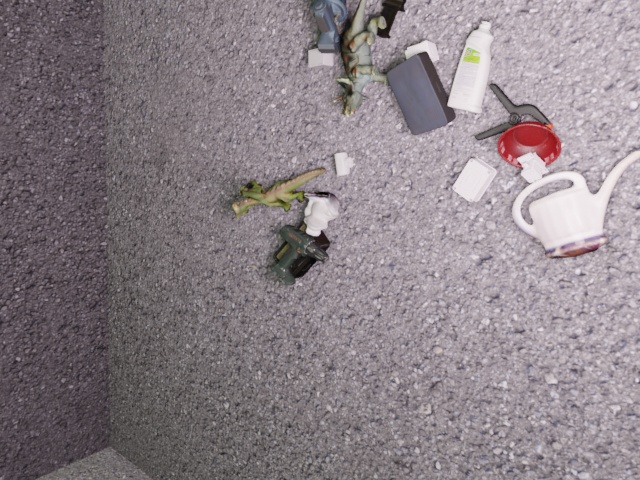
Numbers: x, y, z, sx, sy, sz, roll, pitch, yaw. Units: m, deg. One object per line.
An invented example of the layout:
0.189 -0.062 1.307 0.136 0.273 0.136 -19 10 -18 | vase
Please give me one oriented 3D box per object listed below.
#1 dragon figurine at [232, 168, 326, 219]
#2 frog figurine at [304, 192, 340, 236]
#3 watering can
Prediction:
-0.188 -0.187 1.956 0.404 0.243 0.124 -33 70 39 | dragon figurine
0.006 -0.095 1.881 0.137 0.124 0.158 4 103 23 | frog figurine
0.671 -0.079 1.327 0.344 0.104 0.226 -23 77 40 | watering can
